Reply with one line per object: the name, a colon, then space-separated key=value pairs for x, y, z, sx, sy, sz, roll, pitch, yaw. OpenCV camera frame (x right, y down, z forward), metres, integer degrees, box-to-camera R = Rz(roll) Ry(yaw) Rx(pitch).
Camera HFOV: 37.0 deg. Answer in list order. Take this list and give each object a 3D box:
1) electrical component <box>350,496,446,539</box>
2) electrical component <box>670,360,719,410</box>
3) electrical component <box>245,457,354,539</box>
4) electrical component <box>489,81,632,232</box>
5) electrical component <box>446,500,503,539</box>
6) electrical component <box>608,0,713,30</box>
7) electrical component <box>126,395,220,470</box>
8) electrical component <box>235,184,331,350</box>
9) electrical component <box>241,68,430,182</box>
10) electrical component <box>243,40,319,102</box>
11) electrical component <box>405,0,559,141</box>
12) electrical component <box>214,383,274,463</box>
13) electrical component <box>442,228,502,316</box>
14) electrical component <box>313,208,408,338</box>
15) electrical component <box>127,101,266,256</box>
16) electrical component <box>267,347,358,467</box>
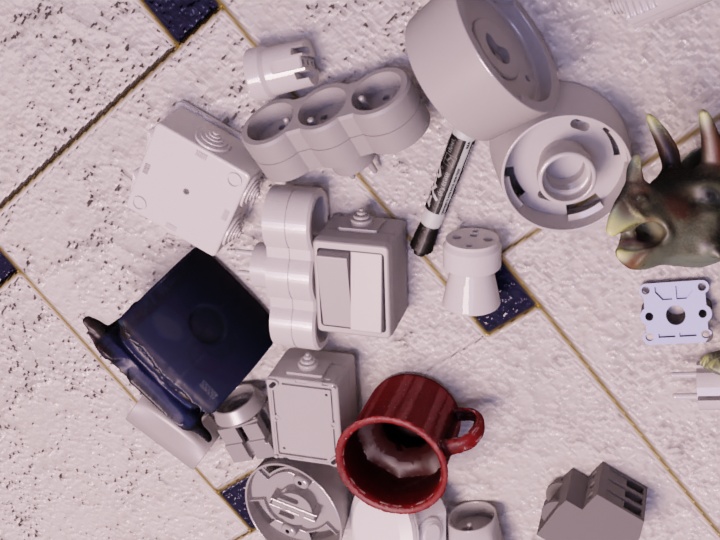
electrical component: x=0.033 y=0.219 z=0.923 sx=0.080 sy=0.051 sz=0.080 roll=5 pitch=96 yaw=49
electrical component: x=0.270 y=0.085 z=0.796 sx=0.077 sy=0.047 sz=0.065 roll=-3 pitch=114 yaw=20
electrical component: x=-0.054 y=0.205 z=0.957 sx=0.099 sy=0.064 sz=0.099 roll=8 pitch=117 yaw=15
electrical component: x=0.143 y=-0.079 z=0.762 sx=0.099 sy=0.064 sz=0.099 roll=2 pitch=121 yaw=3
electrical component: x=0.088 y=0.246 z=0.942 sx=0.079 sy=0.043 sz=0.077 roll=-5 pitch=114 yaw=21
electrical component: x=0.198 y=-0.184 z=0.688 sx=0.081 sy=0.043 sz=0.043 roll=-20 pitch=108 yaw=26
electrical component: x=-0.159 y=0.129 z=0.966 sx=0.077 sy=0.043 sz=0.079 roll=37 pitch=121 yaw=-2
electrical component: x=-0.065 y=-0.003 z=0.863 sx=0.074 sy=0.052 sz=0.138 roll=6 pitch=117 yaw=16
electrical component: x=-0.012 y=-0.095 z=0.801 sx=0.138 sy=0.052 sz=0.073 roll=-12 pitch=136 yaw=23
electrical component: x=-0.058 y=-0.148 z=0.795 sx=0.046 sy=0.040 sz=0.040 roll=-10 pitch=112 yaw=17
electrical component: x=0.076 y=-0.138 z=0.718 sx=0.060 sy=0.108 sz=0.108 roll=-30 pitch=103 yaw=35
electrical component: x=-0.099 y=0.134 z=0.948 sx=0.066 sy=0.048 sz=0.055 roll=-13 pitch=118 yaw=24
electrical component: x=0.085 y=0.001 z=0.818 sx=0.045 sy=0.045 sz=0.055 roll=6 pitch=117 yaw=16
electrical component: x=0.000 y=0.000 z=0.837 sx=0.062 sy=0.061 sz=0.096 roll=6 pitch=117 yaw=16
electrical component: x=-0.128 y=-0.071 z=0.853 sx=0.100 sy=0.048 sz=0.099 roll=30 pitch=122 yaw=2
electrical component: x=-0.038 y=0.107 z=0.903 sx=0.062 sy=0.061 sz=0.096 roll=5 pitch=117 yaw=16
